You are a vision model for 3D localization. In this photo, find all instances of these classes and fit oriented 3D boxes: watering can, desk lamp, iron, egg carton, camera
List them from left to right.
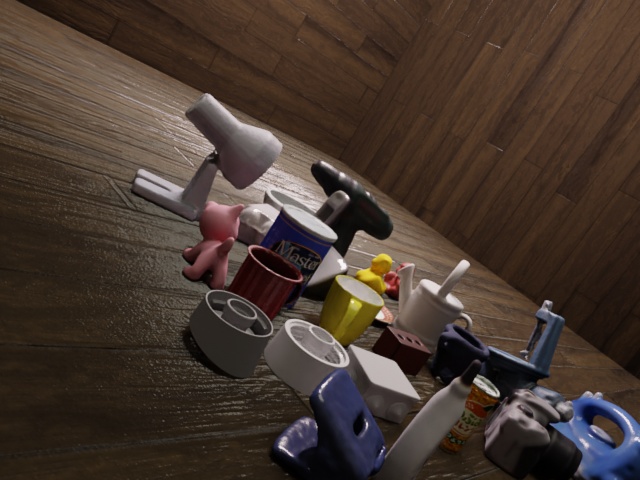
[{"bbox_3d":[-0.203,-0.144,1.052,0.204,0.213,0.117,27,14,-23],"label":"desk lamp"},{"bbox_3d":[-0.107,-0.023,1.149,0.107,0.069,0.150,34,13,10],"label":"egg carton"},{"bbox_3d":[0.227,0.117,1.136,0.173,0.194,0.101,31,13,-5],"label":"watering can"},{"bbox_3d":[0.338,0.309,0.888,0.136,0.100,0.143,35,13,14],"label":"camera"},{"bbox_3d":[0.502,0.351,1.032,0.119,0.141,0.258,28,13,-18],"label":"iron"}]

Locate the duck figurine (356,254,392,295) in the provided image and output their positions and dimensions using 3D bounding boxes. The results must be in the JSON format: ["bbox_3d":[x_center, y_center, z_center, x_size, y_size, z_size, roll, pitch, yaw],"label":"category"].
[{"bbox_3d":[0.134,0.074,1.324,0.077,0.086,0.104,31,13,-4],"label":"duck figurine"}]

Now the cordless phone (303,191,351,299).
[{"bbox_3d":[0.010,0.004,1.065,0.094,0.185,0.147,21,17,-41],"label":"cordless phone"}]

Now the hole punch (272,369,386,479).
[{"bbox_3d":[0.024,0.197,0.584,0.101,0.091,0.109,35,13,13],"label":"hole punch"}]

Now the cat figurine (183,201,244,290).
[{"bbox_3d":[-0.153,-0.004,0.862,0.067,0.117,0.127,26,14,-26],"label":"cat figurine"}]

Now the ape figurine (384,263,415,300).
[{"bbox_3d":[0.193,0.094,1.375,0.076,0.092,0.078,31,13,-6],"label":"ape figurine"}]

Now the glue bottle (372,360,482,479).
[{"bbox_3d":[0.125,0.200,0.625,0.037,0.173,0.078,38,14,24],"label":"glue bottle"}]

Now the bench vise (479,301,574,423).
[{"bbox_3d":[0.401,0.234,1.050,0.122,0.219,0.206,18,19,-48],"label":"bench vise"}]

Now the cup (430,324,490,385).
[{"bbox_3d":[0.235,0.211,1.029,0.118,0.095,0.091,21,17,-41],"label":"cup"}]

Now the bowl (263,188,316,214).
[{"bbox_3d":[-0.068,-0.046,1.317,0.167,0.074,0.167,31,13,-7],"label":"bowl"}]

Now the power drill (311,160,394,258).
[{"bbox_3d":[0.033,-0.030,1.197,0.230,0.208,0.075,26,14,-27],"label":"power drill"}]
